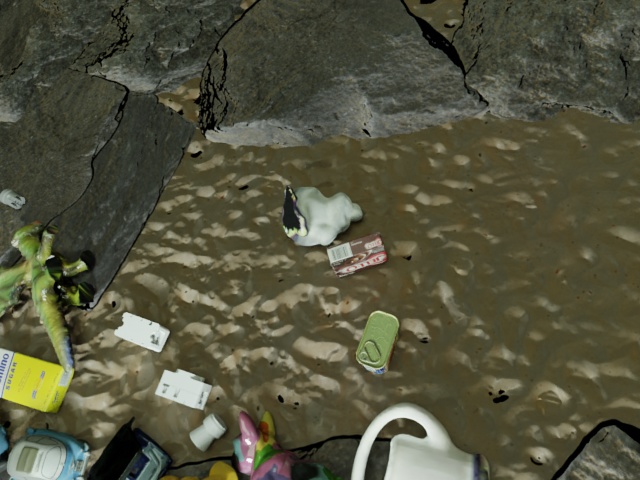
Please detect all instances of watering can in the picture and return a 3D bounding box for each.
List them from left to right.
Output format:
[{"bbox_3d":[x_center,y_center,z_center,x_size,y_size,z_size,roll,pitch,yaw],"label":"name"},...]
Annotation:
[{"bbox_3d":[0.153,0.450,0.828,0.224,0.103,0.351,9,79,14],"label":"watering can"}]

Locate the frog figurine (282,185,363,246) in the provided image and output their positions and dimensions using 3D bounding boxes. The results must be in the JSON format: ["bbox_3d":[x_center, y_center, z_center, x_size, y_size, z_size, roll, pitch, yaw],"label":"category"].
[{"bbox_3d":[0.003,-0.056,1.108,0.160,0.120,0.140,-7,49,-31],"label":"frog figurine"}]

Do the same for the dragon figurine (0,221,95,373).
[{"bbox_3d":[-0.641,0.120,1.155,0.241,0.120,0.419,-22,59,18],"label":"dragon figurine"}]
